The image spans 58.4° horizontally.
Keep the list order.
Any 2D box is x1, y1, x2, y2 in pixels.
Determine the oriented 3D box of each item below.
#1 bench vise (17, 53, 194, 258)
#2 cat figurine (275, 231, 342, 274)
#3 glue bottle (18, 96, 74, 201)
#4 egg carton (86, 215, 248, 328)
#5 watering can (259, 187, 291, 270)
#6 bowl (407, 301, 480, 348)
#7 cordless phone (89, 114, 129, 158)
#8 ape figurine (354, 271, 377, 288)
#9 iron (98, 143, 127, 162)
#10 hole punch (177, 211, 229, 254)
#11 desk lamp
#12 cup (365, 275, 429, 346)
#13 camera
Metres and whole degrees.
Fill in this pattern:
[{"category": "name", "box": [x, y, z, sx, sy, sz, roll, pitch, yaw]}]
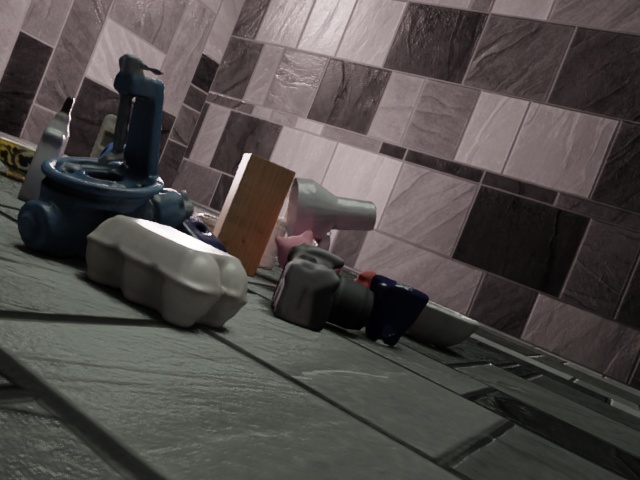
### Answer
[{"category": "bench vise", "box": [-0.215, -0.082, 0.638, 0.121, 0.220, 0.208, 22, 1, 8]}, {"category": "cat figurine", "box": [-0.025, 0.043, 0.979, 0.128, 0.118, 0.067, 22, 1, -1]}, {"category": "glue bottle", "box": [-0.416, -0.141, 0.886, 0.037, 0.173, 0.078, 21, 1, -22]}, {"category": "egg carton", "box": [-0.144, 0.029, 0.547, 0.150, 0.069, 0.107, 22, 1, 23]}, {"category": "watering can", "box": [-0.119, -0.040, 1.274, 0.101, 0.194, 0.173, 22, 1, -3]}, {"category": "bowl", "box": [0.214, 0.160, 1.104, 0.167, 0.075, 0.167, 22, 1, 0]}, {"category": "cordless phone", "box": [-0.402, -0.146, 1.155, 0.148, 0.185, 0.093, 21, 1, -35]}, {"category": "ape figurine", "box": [0.071, 0.096, 0.996, 0.076, 0.092, 0.077, 21, 1, -25]}, {"category": "iron", "box": [-0.312, -0.082, 0.826, 0.119, 0.141, 0.257, 21, 1, -29]}, {"category": "hole punch", "box": [-0.175, 0.001, 0.783, 0.101, 0.091, 0.109, 22, 1, 6]}, {"category": "desk lamp", "box": [0.010, 0.004, 1.108, 0.203, 0.213, 0.117, 22, 1, -13]}, {"category": "cup", "box": [0.102, 0.109, 0.860, 0.091, 0.095, 0.118, 22, 1, 30]}, {"category": "camera", "box": [0.010, 0.070, 0.800, 0.137, 0.101, 0.143, 22, 1, -6]}]
